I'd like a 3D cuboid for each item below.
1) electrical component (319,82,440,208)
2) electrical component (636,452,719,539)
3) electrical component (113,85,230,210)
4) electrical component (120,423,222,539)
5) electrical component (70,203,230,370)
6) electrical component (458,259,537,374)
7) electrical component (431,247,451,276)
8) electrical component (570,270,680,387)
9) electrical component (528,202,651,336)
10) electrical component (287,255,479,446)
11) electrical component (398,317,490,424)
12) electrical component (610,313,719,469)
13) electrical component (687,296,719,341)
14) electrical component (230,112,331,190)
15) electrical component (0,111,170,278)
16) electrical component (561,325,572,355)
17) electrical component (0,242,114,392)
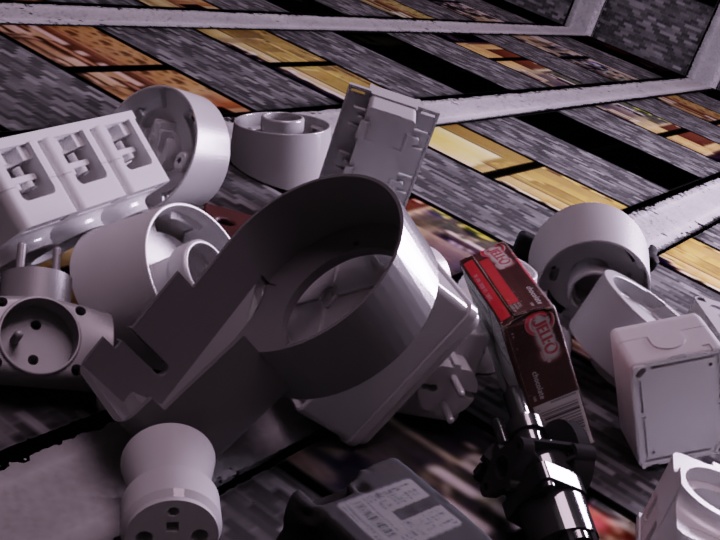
[{"bbox_3d":[0.010,-0.084,0.898,0.079,0.121,0.063,18,25,-4],"label":"electrical component"},{"bbox_3d":[0.201,0.172,0.545,0.105,0.060,0.186,22,22,7],"label":"electrical component"},{"bbox_3d":[-0.150,-0.091,0.821,0.099,0.099,0.064,34,20,31],"label":"electrical component"},{"bbox_3d":[-0.086,0.103,0.489,0.045,0.045,0.055,12,24,-18],"label":"electrical component"},{"bbox_3d":[-0.114,0.010,0.635,0.099,0.064,0.099,38,40,-42],"label":"electrical component"},{"bbox_3d":[0.078,0.030,0.747,0.079,0.077,0.043,-3,31,-43],"label":"electrical component"},{"bbox_3d":[0.014,-0.014,0.831,0.138,0.052,0.074,32,25,28],"label":"electrical component"},{"bbox_3d":[0.206,0.057,0.802,0.108,0.060,0.108,33,19,-12],"label":"electrical component"},{"bbox_3d":[0.187,0.003,0.874,0.099,0.099,0.064,18,28,-4],"label":"electrical component"},{"bbox_3d":[0.000,0.028,0.638,0.056,0.108,0.108,36,11,-34],"label":"electrical component"},{"bbox_3d":[0.049,0.064,0.661,0.047,0.065,0.076,12,23,-18],"label":"electrical component"},{"bbox_3d":[0.206,0.084,0.718,0.062,0.096,0.061,-11,25,2],"label":"electrical component"},{"bbox_3d":[0.300,0.076,0.850,0.078,0.057,0.113,16,22,-8],"label":"electrical component"},{"bbox_3d":[-0.072,-0.112,1.003,0.099,0.064,0.099,4,21,-1],"label":"electrical component"},{"bbox_3d":[-0.197,-0.041,0.661,0.061,0.089,0.150,61,27,-2],"label":"electrical component"},{"bbox_3d":[0.141,0.054,0.801,0.035,0.035,0.061,24,20,11],"label":"electrical component"},{"bbox_3d":[-0.173,0.023,0.571,0.077,0.044,0.079,8,68,-25],"label":"electrical component"}]
